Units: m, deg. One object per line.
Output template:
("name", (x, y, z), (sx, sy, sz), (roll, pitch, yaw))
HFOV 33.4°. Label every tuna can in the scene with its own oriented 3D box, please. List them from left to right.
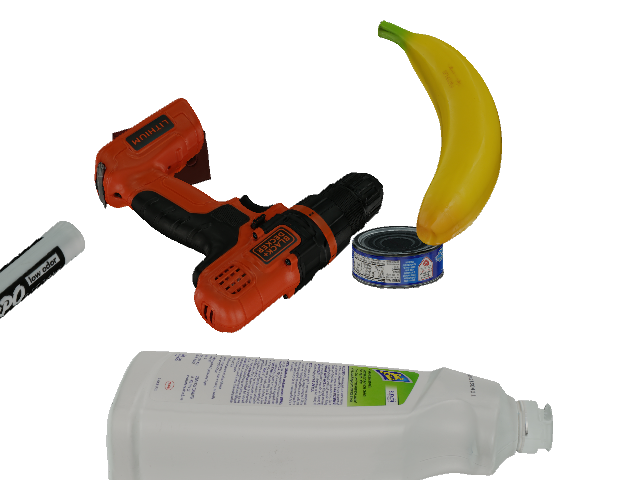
("tuna can", (0.071, 0.014, 0.990), (0.086, 0.034, 0.086), (-2, 18, 1))

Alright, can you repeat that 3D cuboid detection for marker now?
("marker", (-0.157, 0.031, 0.499), (0.020, 0.020, 0.121), (0, 33, 39))

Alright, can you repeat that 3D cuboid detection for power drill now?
("power drill", (-0.068, -0.034, 0.831), (0.188, 0.057, 0.184), (36, 55, 24))

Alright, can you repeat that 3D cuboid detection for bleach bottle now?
("bleach bottle", (0.009, 0.110, 0.626), (0.251, 0.068, 0.102), (2, 21, 2))

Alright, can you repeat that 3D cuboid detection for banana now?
("banana", (0.081, -0.069, 0.673), (0.069, 0.198, 0.037), (-3, -43, -5))

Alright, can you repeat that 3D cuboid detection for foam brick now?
("foam brick", (-0.153, -0.081, 1.023), (0.078, 0.053, 0.051), (-18, 31, -23))
